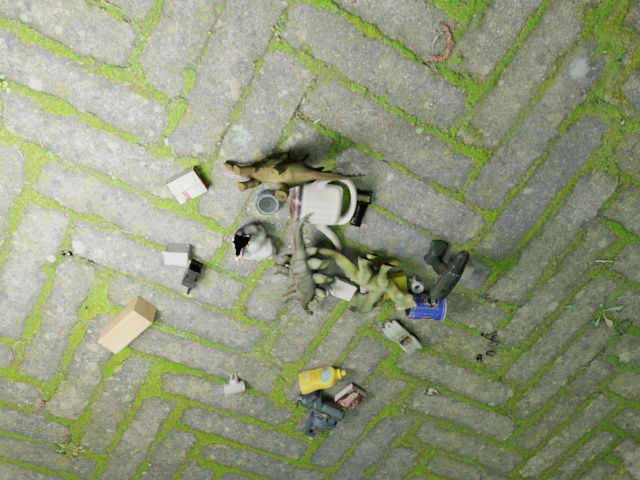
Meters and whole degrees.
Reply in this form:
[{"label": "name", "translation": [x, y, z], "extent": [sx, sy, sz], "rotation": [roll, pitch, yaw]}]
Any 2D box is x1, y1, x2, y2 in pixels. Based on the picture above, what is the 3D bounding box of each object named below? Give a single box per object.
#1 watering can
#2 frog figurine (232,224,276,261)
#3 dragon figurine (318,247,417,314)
[{"label": "watering can", "translation": [0.005, -0.089, 1.770], "extent": [0.224, 0.106, 0.339], "rotation": [5, 130, -5]}, {"label": "frog figurine", "translation": [-0.225, 0.010, 1.819], "extent": [0.159, 0.124, 0.135], "rotation": [1, 117, -48]}, {"label": "dragon figurine", "translation": [0.163, 0.166, 1.880], "extent": [0.410, 0.124, 0.239], "rotation": [13, 106, -4]}]
